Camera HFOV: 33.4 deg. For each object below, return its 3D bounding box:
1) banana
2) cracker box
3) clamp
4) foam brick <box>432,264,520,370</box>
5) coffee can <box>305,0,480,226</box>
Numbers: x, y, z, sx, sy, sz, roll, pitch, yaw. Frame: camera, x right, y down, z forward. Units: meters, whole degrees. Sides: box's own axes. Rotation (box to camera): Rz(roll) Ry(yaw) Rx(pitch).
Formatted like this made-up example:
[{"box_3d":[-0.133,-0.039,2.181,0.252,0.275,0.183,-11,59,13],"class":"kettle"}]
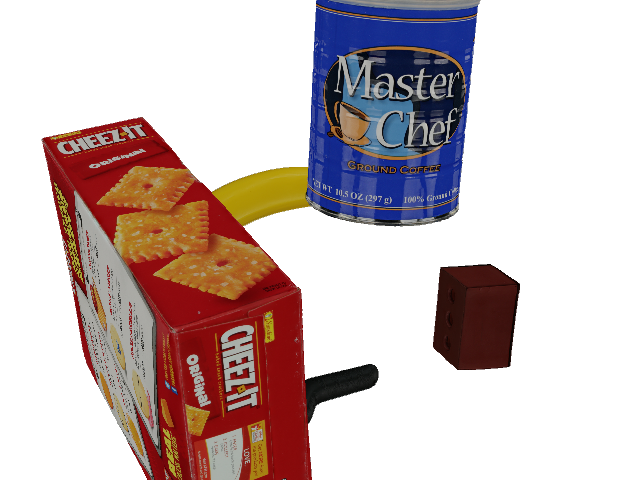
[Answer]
[{"box_3d":[-0.060,-0.019,0.889,0.197,0.069,0.037,-34,-6,-24],"class":"banana"},{"box_3d":[-0.080,0.049,0.584,0.072,0.164,0.214,-16,35,-21],"class":"cracker box"},{"box_3d":[-0.038,0.144,1.056,0.120,0.039,0.171,22,34,37],"class":"clamp"},{"box_3d":[0.132,0.065,0.911,0.051,0.078,0.053,-4,19,-20],"class":"foam brick"},{"box_3d":[0.044,-0.092,0.683,0.103,0.140,0.103,3,20,-1],"class":"coffee can"}]
